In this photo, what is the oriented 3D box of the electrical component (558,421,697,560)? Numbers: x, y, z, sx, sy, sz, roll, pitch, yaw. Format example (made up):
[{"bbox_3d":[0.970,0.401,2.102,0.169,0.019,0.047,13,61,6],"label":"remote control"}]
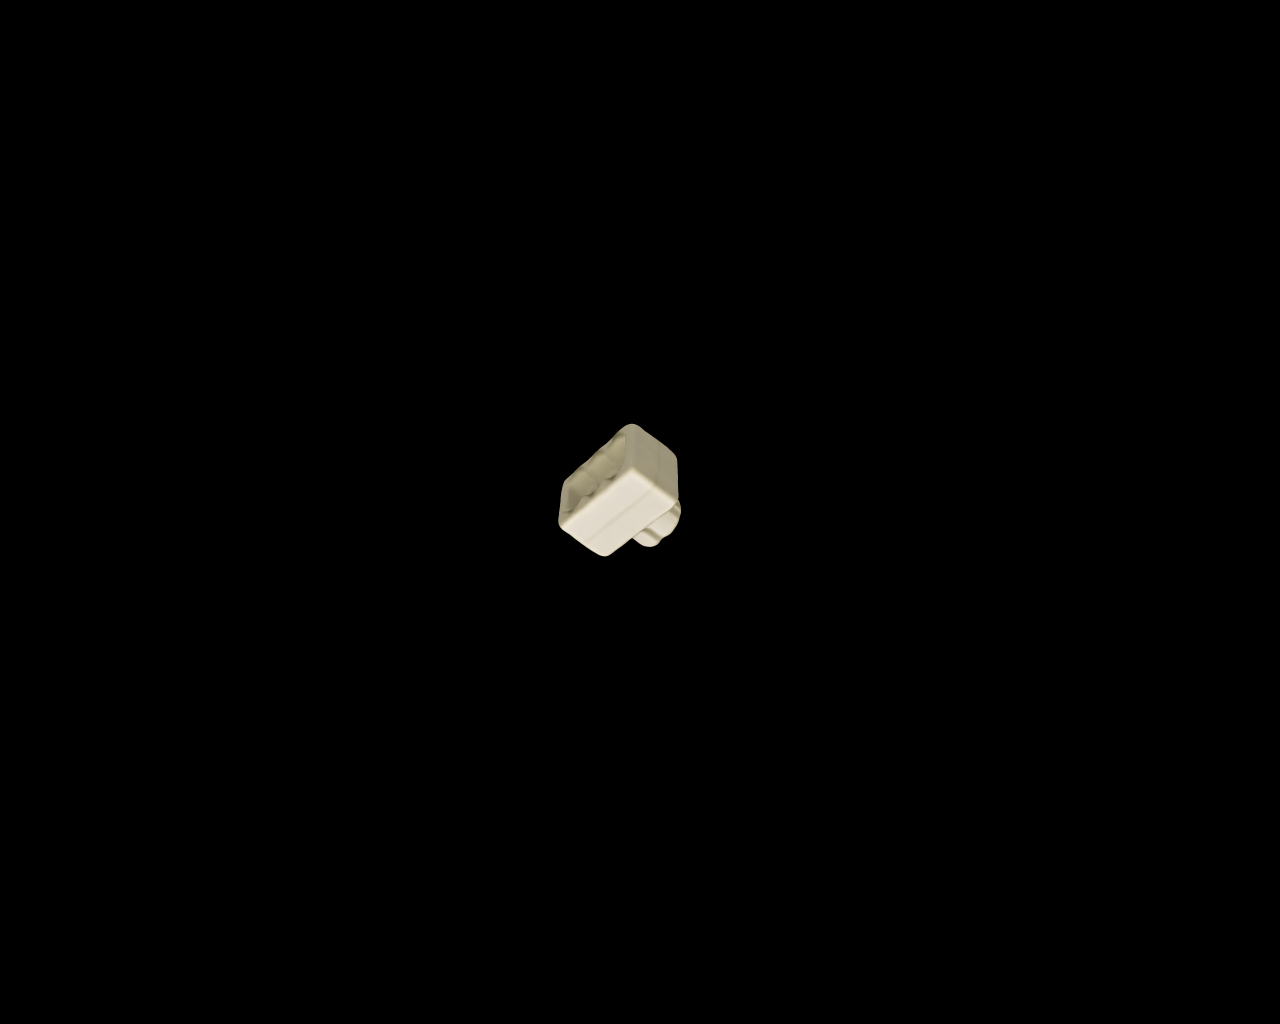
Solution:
[{"bbox_3d":[0.001,-0.003,0.650,0.076,0.047,0.065,36,-58,-27],"label":"electrical component"}]
